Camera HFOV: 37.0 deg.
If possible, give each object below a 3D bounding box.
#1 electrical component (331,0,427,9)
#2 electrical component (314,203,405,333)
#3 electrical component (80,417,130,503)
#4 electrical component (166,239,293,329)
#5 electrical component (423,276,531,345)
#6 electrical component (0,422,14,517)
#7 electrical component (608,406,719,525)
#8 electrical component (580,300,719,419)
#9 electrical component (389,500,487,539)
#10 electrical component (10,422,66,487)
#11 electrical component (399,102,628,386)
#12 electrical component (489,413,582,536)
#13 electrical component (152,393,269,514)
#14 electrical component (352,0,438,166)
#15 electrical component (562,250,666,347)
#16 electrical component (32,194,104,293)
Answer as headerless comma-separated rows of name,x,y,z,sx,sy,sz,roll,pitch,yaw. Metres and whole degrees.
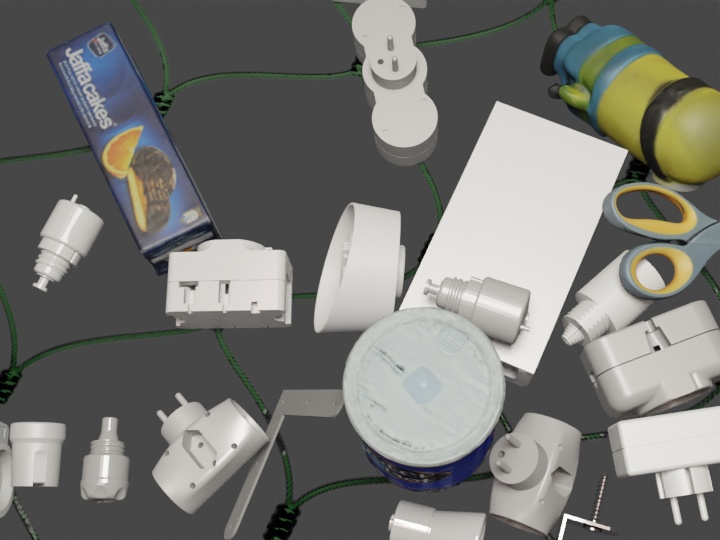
electrical component,0.016,-0.260,0.894,0.083,0.075,0.047,6,72,6
electrical component,0.000,0.000,0.800,0.064,0.099,0.099,5,72,-1
electrical component,-0.188,0.140,0.798,0.035,0.035,0.061,-1,69,4
electrical component,-0.099,0.011,0.826,0.089,0.050,0.055,-1,72,4
electrical component,0.083,0.024,0.748,0.078,0.040,0.040,18,74,10
electrical component,-0.299,0.139,0.745,0.062,0.150,0.089,-1,72,5
electrical component,0.227,0.140,0.760,0.083,0.047,0.075,-9,76,1
electrical component,0.217,0.069,0.781,0.095,0.053,0.059,-20,71,-3
electrical component,0.053,0.187,0.762,0.065,0.044,0.044,11,73,13
electrical component,-0.241,0.138,0.801,0.040,0.040,0.046,-1,77,4
electrical component,0.115,-0.019,0.815,0.105,0.060,0.186,23,75,11
electrical component,0.116,0.138,0.755,0.043,0.079,0.077,10,70,39
electrical component,-0.120,0.124,0.793,0.077,0.043,0.079,-44,63,-4
electrical component,0.028,-0.160,0.861,0.052,0.073,0.138,-11,71,0
electrical component,0.183,0.027,0.803,0.081,0.043,0.043,-40,73,-9
electrical component,-0.235,-0.019,0.851,0.040,0.040,0.078,22,75,11
